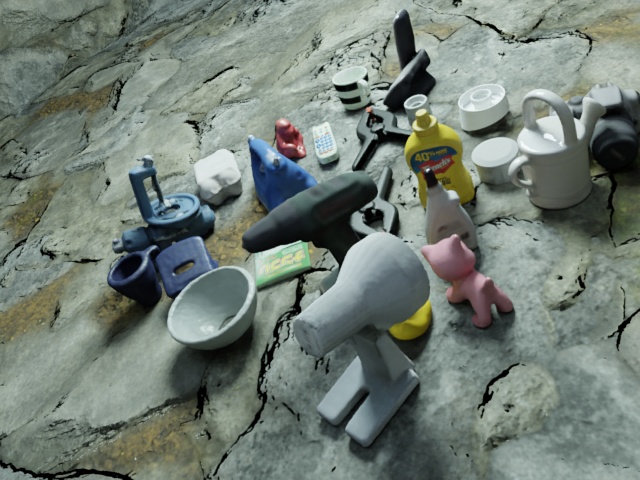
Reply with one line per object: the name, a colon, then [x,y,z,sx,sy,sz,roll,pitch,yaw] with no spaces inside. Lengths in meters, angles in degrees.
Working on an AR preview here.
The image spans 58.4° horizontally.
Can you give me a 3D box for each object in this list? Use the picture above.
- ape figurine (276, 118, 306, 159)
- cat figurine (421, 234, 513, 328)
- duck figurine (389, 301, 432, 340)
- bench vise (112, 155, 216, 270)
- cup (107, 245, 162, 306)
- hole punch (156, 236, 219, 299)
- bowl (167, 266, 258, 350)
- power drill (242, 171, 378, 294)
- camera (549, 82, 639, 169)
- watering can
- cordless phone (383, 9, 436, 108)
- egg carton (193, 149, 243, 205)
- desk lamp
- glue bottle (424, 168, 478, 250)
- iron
ape figurine: [-0.073,-0.238,1.322,0.075,0.092,0.078,6,50,35]
cat figurine: [0.207,0.046,0.823,0.067,0.118,0.127,-36,39,-9]
duck figurine: [0.121,0.089,0.853,0.077,0.086,0.104,-17,40,14]
bench vise: [-0.341,-0.052,1.174,0.121,0.220,0.208,22,60,44]
cup: [-0.348,0.075,1.138,0.091,0.095,0.118,19,58,42]
hole punch: [-0.250,0.060,1.099,0.108,0.091,0.101,-28,39,1]
bowl: [-0.173,0.130,0.991,0.167,0.075,0.167,-16,40,15]
power drill: [0.008,0.003,0.915,0.230,0.209,0.075,-39,40,-13]
camera: [0.458,-0.185,0.942,0.142,0.101,0.137,-9,42,22]
watering can: [0.364,-0.155,0.890,0.100,0.195,0.173,18,58,42]
cordless phone: [0.179,-0.403,1.279,0.093,0.185,0.148,6,50,35]
egg carton: [-0.238,-0.149,1.340,0.107,0.070,0.150,-28,39,0]
desk lamp: [0.059,0.124,0.749,0.117,0.214,0.203,20,59,43]
glue bottle: [0.191,-0.043,0.887,0.078,0.174,0.037,-23,39,7]
iron: [-0.107,-0.159,1.216,0.119,0.142,0.257,-35,39,-8]
